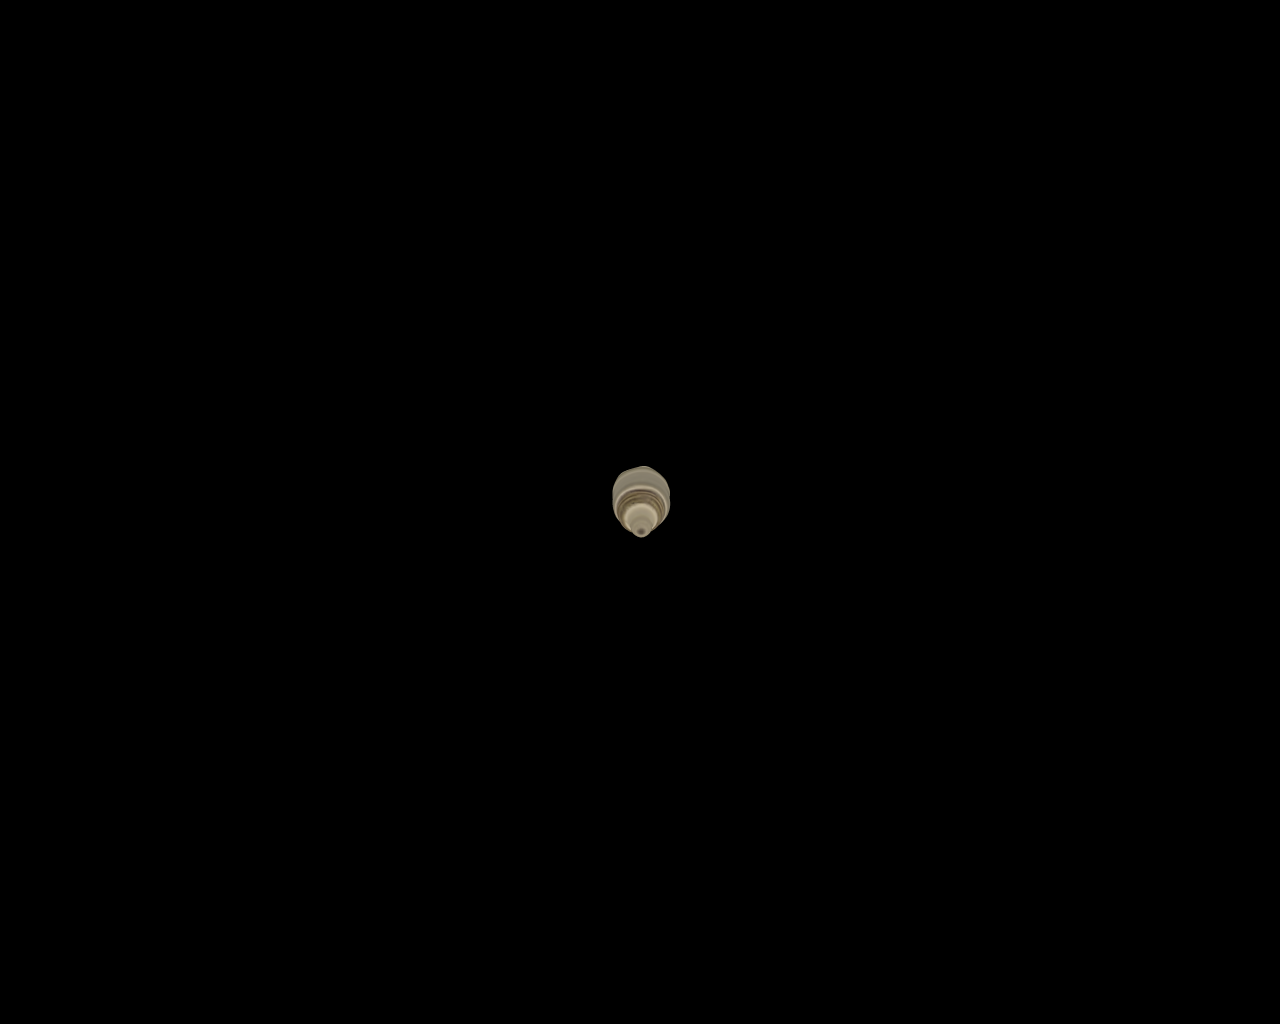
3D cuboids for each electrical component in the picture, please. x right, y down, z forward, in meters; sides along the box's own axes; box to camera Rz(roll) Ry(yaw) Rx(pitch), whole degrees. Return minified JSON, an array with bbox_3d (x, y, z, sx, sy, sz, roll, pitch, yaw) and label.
[{"bbox_3d":[0.001,-0.003,0.650,0.035,0.035,0.061,0,28,0],"label":"electrical component"}]
